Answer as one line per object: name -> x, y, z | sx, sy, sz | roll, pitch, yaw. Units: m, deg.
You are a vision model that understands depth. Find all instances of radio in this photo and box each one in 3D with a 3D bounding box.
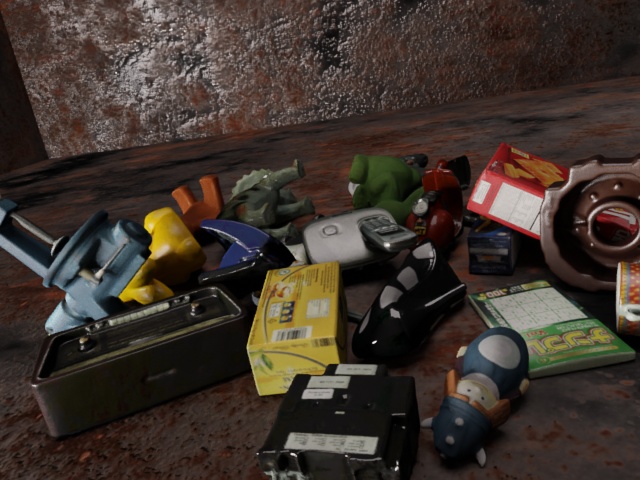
radio -> -0.197, 0.127, 0.622 | 0.230, 0.073, 0.131 | -15, 20, -18

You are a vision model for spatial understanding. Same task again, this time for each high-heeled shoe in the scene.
high-heeled shoe -> 0.105, 0.074, 0.674 | 0.145, 0.086, 0.249 | -33, 3, 7

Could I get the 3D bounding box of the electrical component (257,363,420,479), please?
electrical component -> 0.024, 0.158, 0.454 | 0.115, 0.058, 0.134 | -1, 21, 18

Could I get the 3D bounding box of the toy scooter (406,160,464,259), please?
toy scooter -> 0.185, -0.050, 0.854 | 0.075, 0.135, 0.184 | 4, 24, 31

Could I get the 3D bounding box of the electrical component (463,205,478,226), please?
electrical component -> 0.266, -0.046, 0.973 | 0.063, 0.021, 0.094 | -19, 22, -24

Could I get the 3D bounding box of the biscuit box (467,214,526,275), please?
biscuit box -> 0.277, -0.015, 0.822 | 0.063, 0.059, 0.203 | 1, 21, 27

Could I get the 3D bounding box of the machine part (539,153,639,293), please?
machine part -> 0.353, -0.019, 0.641 | 0.180, 0.179, 0.056 | 3, 19, 31

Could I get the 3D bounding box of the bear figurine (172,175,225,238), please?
bear figurine -> -0.275, -0.042, 1.071 | 0.120, 0.131, 0.196 | -17, 8, 30

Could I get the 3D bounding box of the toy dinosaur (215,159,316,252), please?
toy dinosaur -> -0.128, -0.041, 1.012 | 0.192, 0.131, 0.405 | -17, 17, 27

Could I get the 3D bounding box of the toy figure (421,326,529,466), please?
toy figure -> 0.142, 0.131, 0.476 | 0.064, 0.057, 0.154 | -3, 20, 37

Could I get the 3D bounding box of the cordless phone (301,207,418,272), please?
cordless phone -> 0.056, 0.009, 0.766 | 0.147, 0.088, 0.184 | -12, 8, -8

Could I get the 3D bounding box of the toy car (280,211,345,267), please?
toy car -> -0.002, -0.003, 0.931 | 0.074, 0.056, 0.202 | -5, 17, 32

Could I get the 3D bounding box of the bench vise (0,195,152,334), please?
bench vise -> -0.343, 0.032, 0.705 | 0.223, 0.240, 0.129 | -47, 13, 26

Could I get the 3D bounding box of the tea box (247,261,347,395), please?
tea box -> -0.020, 0.095, 0.621 | 0.098, 0.068, 0.170 | -7, 23, 8

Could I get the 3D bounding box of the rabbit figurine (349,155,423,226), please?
rabbit figurine -> 0.128, -0.059, 0.973 | 0.159, 0.121, 0.170 | 5, 47, 3

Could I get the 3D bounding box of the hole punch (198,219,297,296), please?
hole punch -> -0.098, 0.019, 0.739 | 0.116, 0.092, 0.142 | -12, -23, 11

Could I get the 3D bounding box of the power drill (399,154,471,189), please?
power drill -> 0.234, -0.155, 1.217 | 0.232, 0.085, 0.208 | -25, 28, -34

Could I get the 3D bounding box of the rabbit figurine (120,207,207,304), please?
rabbit figurine -> -0.273, 0.049, 0.871 | 0.173, 0.121, 0.163 | -29, 33, -11
